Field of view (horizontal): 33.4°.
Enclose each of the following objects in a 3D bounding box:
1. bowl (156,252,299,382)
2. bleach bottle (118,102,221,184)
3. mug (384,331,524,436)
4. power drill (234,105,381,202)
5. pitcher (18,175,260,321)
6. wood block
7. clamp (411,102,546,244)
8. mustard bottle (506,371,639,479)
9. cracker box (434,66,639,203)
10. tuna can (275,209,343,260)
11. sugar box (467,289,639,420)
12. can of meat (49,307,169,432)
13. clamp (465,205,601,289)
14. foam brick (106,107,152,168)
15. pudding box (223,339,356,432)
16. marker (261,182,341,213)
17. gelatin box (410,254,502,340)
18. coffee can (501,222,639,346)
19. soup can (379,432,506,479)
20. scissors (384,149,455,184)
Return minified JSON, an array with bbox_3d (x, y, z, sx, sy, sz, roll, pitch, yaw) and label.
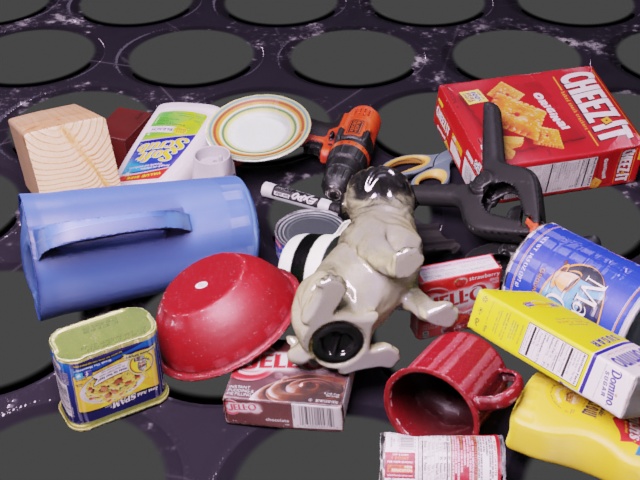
[{"bbox_3d":[-0.102,0.062,1.045,0.162,0.055,0.162,-21,31,13],"label":"bowl"},{"bbox_3d":[-0.192,-0.079,1.298,0.102,0.068,0.250,6,38,10],"label":"bleach bottle"},{"bbox_3d":[0.126,0.133,0.948,0.117,0.093,0.081,-11,18,39],"label":"mug"},{"bbox_3d":[-0.026,-0.117,1.354,0.188,0.057,0.184,9,37,12],"label":"power drill"},{"bbox_3d":[-0.189,-0.001,1.119,0.242,0.145,0.149,-10,35,-17],"label":"pitcher"},{"bbox_3d":[-0.300,-0.101,1.245,0.090,0.091,0.206,-16,15,-18],"label":"wood block"},{"bbox_3d":[0.177,-0.053,1.199,0.164,0.036,0.210,-38,43,7],"label":"clamp"},{"bbox_3d":[0.264,0.174,0.917,0.192,0.058,0.096,17,27,23],"label":"mustard bottle"},{"bbox_3d":[0.270,-0.135,1.331,0.213,0.072,0.164,-9,48,-11],"label":"cracker box"},{"bbox_3d":[-0.008,0.001,1.199,0.086,0.034,0.086,-1,34,0],"label":"tuna can"},{"bbox_3d":[0.226,0.097,0.945,0.093,0.048,0.176,4,17,-44],"label":"sugar box"},{"bbox_3d":[-0.196,0.118,0.991,0.102,0.084,0.057,-19,38,-23],"label":"can of meat"},{"bbox_3d":[0.221,0.022,1.157,0.120,0.039,0.171,14,42,39],"label":"clamp"},{"bbox_3d":[-0.254,-0.129,1.381,0.053,0.051,0.078,12,37,17],"label":"foam brick"},{"bbox_3d":[-0.026,0.134,1.001,0.113,0.039,0.090,5,35,9],"label":"pudding box"},{"bbox_3d":[-0.015,-0.047,1.282,0.121,0.020,0.020,17,38,24],"label":"marker"},{"bbox_3d":[0.136,0.058,1.078,0.089,0.073,0.030,-10,36,-13],"label":"gelatin box"},{"bbox_3d":[0.265,0.057,1.050,0.102,0.103,0.140,-28,43,-33],"label":"coffee can"},{"bbox_3d":[0.100,0.194,0.885,0.102,0.068,0.068,1,35,5],"label":"soup can"},{"bbox_3d":[0.174,-0.097,1.354,0.201,0.016,0.096,-15,38,-19],"label":"scissors"}]
